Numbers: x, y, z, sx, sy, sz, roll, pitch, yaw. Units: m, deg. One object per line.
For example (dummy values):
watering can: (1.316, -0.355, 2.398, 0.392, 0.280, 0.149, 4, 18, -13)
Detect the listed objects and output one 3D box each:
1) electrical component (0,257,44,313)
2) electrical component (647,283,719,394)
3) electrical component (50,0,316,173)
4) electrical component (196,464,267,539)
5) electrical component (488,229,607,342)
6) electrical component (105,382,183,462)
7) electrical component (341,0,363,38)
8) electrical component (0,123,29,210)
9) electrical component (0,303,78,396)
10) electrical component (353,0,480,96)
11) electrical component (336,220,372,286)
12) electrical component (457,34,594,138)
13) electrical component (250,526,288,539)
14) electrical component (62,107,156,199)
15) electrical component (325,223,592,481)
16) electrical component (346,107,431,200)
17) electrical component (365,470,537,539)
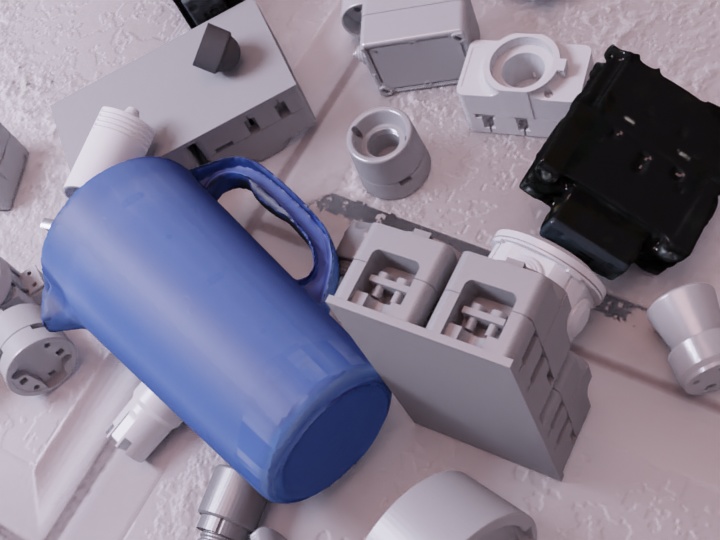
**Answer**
electrical component: (-0.286, 0.022, 0.834, 0.078, 0.057, 0.058, -35, 57, -2)
electrical component: (0.208, 0.042, 0.660, 0.045, 0.045, 0.055, -22, 58, 7)
electrical component: (-0.140, -0.122, 0.860, 0.186, 0.060, 0.105, -27, 57, 3)
electrical component: (-0.087, 0.163, 0.698, 0.040, 0.040, 0.078, 11, 67, 24)
electrical component: (0.112, 0.013, 0.689, 0.080, 0.080, 0.051, 27, 80, 29)
electrical component: (-0.150, 0.106, 0.753, 0.040, 0.040, 0.046, 37, 85, 31)
electrical component: (0.026, -0.233, 0.873, 0.079, 0.044, 0.077, -5, 61, 16)
electrical component: (-0.344, -0.090, 0.912, 0.096, 0.061, 0.061, -1, 62, 18)
electrical component: (-0.247, 0.058, 0.803, 0.055, 0.055, 0.047, -41, 54, -6)
electrical component: (0.041, -0.180, 0.828, 0.096, 0.061, 0.061, -5, 61, 16)
electrical component: (0.000, 0.000, 0.756, 0.043, 0.043, 0.062, 18, 71, 26)
electrical component: (0.121, -0.133, 0.779, 0.089, 0.055, 0.050, 8, 66, 23)
electrical component: (-0.067, 0.195, 0.673, 0.062, 0.048, 0.048, -38, 57, 5)
electrical component: (-0.182, -0.084, 0.790, 0.043, 0.043, 0.081, 9, 65, 23)
electrical component: (0.067, 0.049, 0.621, 0.105, 0.186, 0.060, 19, 70, 27)
electrical component: (0.020, -0.087, 0.794, 0.055, 0.047, 0.055, -8, 60, 15)
electrical component: (0.042, 0.166, 0.616, 0.108, 0.108, 0.060, -47, 53, -9)
